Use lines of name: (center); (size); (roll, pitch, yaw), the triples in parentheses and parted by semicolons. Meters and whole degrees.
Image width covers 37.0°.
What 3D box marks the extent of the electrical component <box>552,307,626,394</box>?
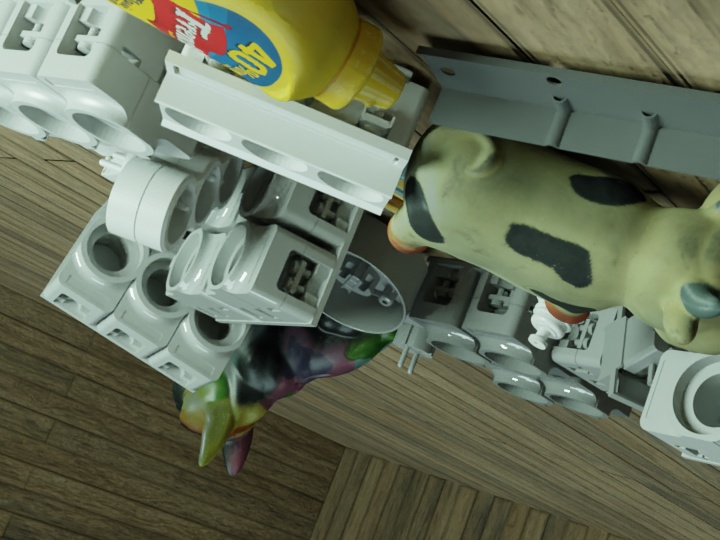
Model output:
electrical component: (0.197, 0.063, 0.800); (0.089, 0.050, 0.056); (30, 165, -33)

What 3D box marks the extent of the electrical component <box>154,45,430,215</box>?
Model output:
electrical component: (-0.032, -0.083, 0.538); (0.121, 0.063, 0.078); (22, 170, -3)

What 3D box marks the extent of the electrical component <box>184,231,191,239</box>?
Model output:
electrical component: (-0.168, -0.054, 0.948); (0.099, 0.064, 0.099); (19, -178, -1)

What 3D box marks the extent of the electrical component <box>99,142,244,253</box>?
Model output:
electrical component: (-0.134, -0.062, 0.708); (0.074, 0.052, 0.138); (20, -156, 7)

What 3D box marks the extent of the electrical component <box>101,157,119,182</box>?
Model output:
electrical component: (-0.163, -0.076, 0.842); (0.064, 0.042, 0.081); (32, 164, -32)

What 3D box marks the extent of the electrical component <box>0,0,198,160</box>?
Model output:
electrical component: (-0.171, -0.114, 0.647); (0.150, 0.061, 0.089); (13, 165, 36)

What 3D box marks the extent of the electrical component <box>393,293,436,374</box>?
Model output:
electrical component: (0.052, 0.053, 0.943); (0.047, 0.075, 0.083); (13, 165, 36)

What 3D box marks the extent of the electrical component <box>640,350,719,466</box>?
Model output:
electrical component: (0.247, 0.057, 0.559); (0.060, 0.105, 0.186); (31, 165, -35)

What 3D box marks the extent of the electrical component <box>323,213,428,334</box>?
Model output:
electrical component: (0.000, 0.000, 0.821); (0.099, 0.064, 0.099); (30, 162, 10)

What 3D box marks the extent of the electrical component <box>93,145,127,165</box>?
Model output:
electrical component: (-0.166, -0.096, 0.755); (0.045, 0.045, 0.055); (13, 165, 35)

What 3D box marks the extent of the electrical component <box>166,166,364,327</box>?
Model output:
electrical component: (-0.076, -0.021, 0.780); (0.060, 0.105, 0.186); (28, 166, -24)

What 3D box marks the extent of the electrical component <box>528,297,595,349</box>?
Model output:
electrical component: (0.129, 0.014, 0.662); (0.040, 0.078, 0.040); (32, 162, 12)

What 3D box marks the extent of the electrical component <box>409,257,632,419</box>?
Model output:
electrical component: (0.137, 0.060, 0.865); (0.105, 0.060, 0.186); (9, 162, 46)

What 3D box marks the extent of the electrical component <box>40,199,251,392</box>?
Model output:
electrical component: (-0.167, 0.020, 0.878); (0.150, 0.089, 0.062); (35, 150, -17)

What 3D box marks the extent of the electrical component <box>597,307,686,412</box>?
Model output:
electrical component: (0.232, 0.070, 0.732); (0.121, 0.078, 0.063); (25, 145, -14)
